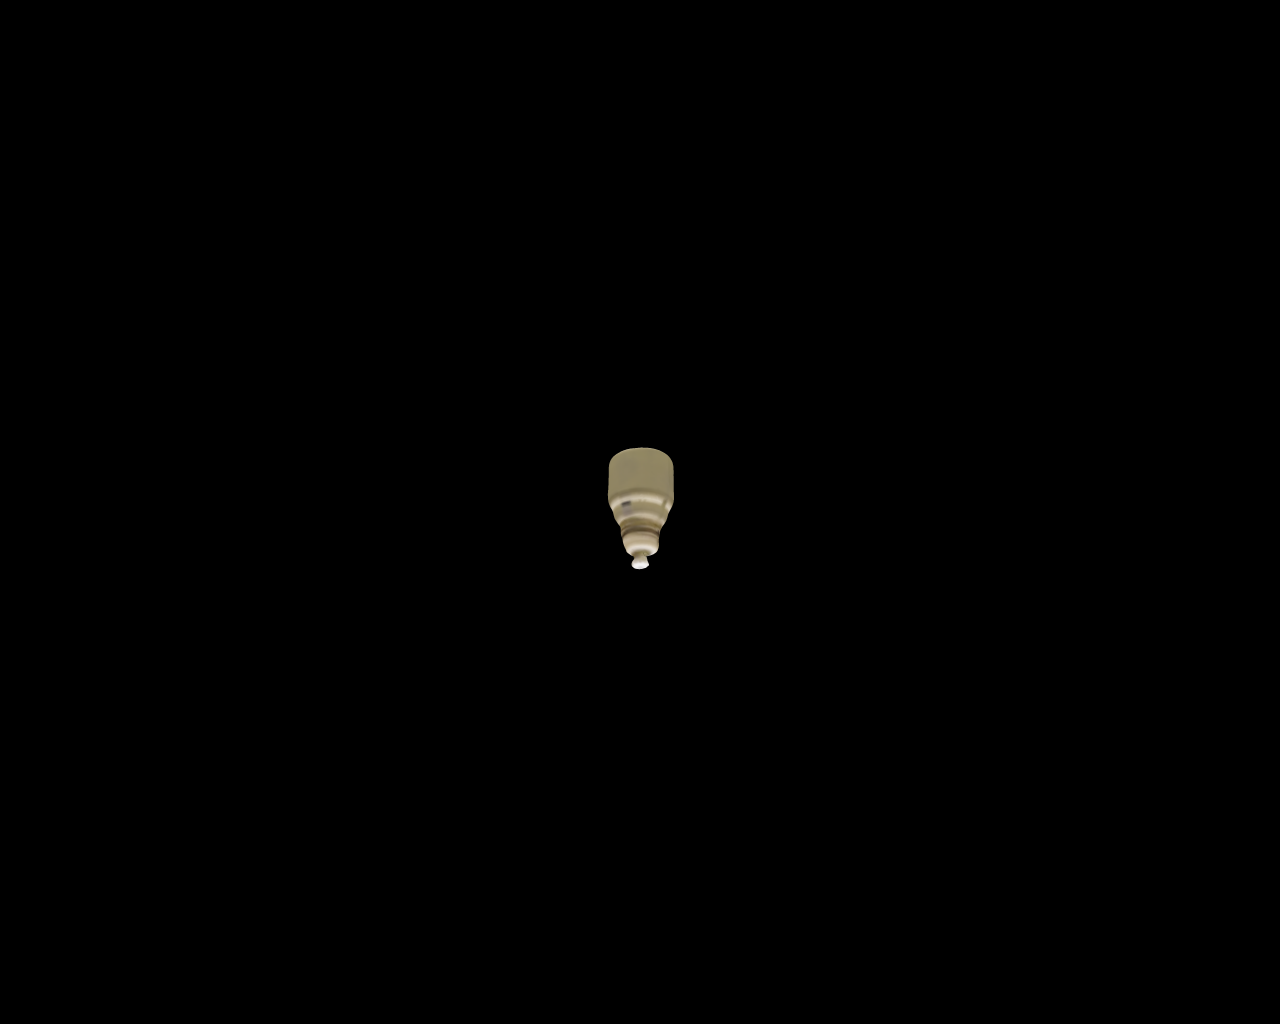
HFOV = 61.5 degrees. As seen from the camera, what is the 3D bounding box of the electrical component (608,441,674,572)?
[{"bbox_3d":[0.001,-0.003,0.650,0.040,0.078,0.040,0,-23,0],"label":"electrical component"}]
